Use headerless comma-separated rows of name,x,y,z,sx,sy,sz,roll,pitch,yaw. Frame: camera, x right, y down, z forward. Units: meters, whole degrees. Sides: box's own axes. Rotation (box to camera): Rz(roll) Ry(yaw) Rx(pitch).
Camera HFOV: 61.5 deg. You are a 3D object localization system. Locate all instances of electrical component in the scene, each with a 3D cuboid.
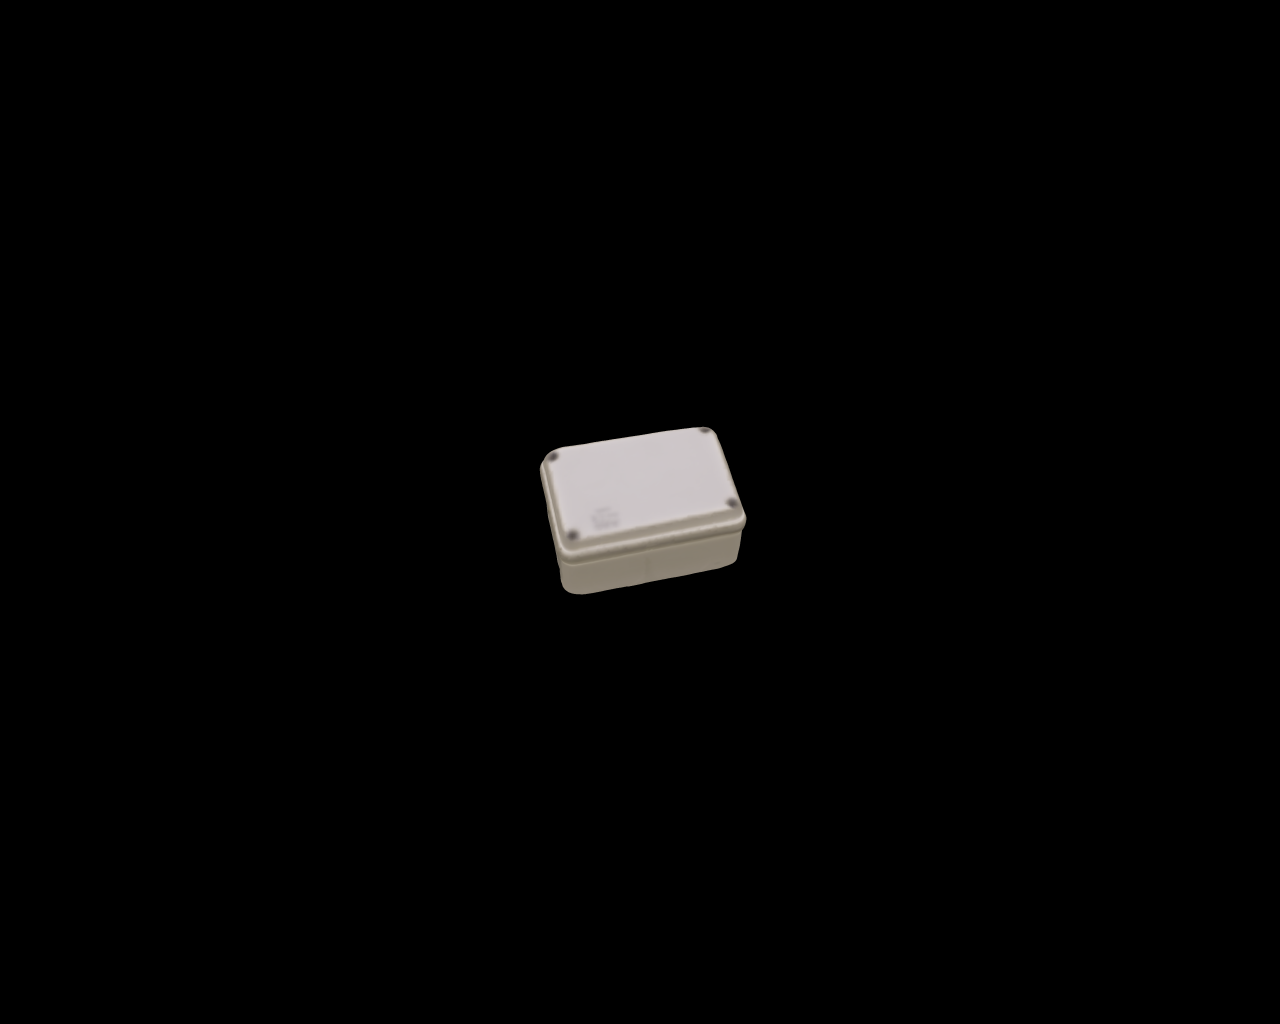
electrical component,0.001,-0.003,0.650,0.113,0.078,0.057,-10,-36,-8
